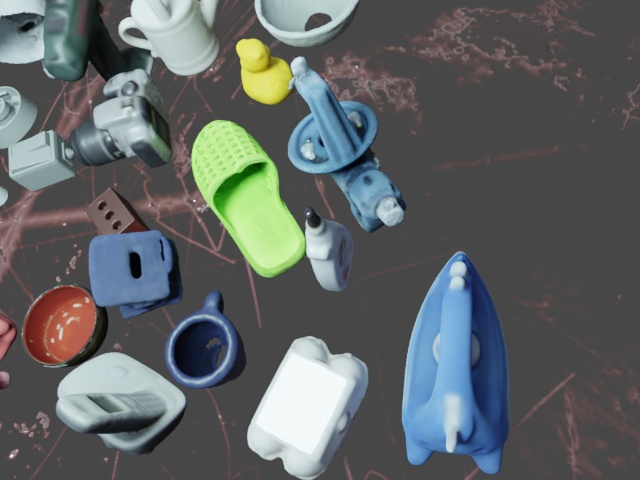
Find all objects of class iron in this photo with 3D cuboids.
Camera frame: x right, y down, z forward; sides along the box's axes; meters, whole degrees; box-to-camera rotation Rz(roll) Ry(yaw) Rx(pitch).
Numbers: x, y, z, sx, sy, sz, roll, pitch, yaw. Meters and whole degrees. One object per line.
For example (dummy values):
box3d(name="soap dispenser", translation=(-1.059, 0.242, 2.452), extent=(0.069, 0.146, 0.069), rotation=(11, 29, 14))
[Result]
box3d(name="iron", translation=(0.148, 0.112, 0.623), extent=(0.118, 0.142, 0.258), rotation=(1, 69, 14))

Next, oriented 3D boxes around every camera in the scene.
box3d(name="camera", translation=(-0.312, -0.179, 0.875), extent=(0.136, 0.101, 0.143), rotation=(-17, 65, 7))

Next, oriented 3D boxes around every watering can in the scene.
box3d(name="watering can", translation=(-0.228, -0.356, 0.874), extent=(0.173, 0.194, 0.100), rotation=(-41, 65, -5))

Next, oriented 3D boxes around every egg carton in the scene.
box3d(name="egg carton", translation=(-0.012, 0.194, 0.669), extent=(0.107, 0.069, 0.150), rotation=(22, 75, 21))

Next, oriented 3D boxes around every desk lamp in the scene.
box3d(name="desk lamp", translation=(-0.466, -0.356, 0.921), extent=(0.118, 0.214, 0.203), rotation=(-25, 65, 3))

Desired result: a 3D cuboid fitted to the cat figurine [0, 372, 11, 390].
box3d(name="cat figurine", translation=(-0.482, 0.189, 0.757), extent=(0.127, 0.118, 0.067), rotation=(13, 72, 18))

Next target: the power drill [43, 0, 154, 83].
box3d(name="power drill", translation=(-0.341, -0.323, 0.880), extent=(0.075, 0.209, 0.229), rotation=(-1, 68, 14))

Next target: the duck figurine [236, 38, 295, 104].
box3d(name="duck figurine", translation=(-0.088, -0.261, 0.862), extent=(0.077, 0.086, 0.104), rotation=(-40, 65, -4))

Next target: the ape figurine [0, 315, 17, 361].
box3d(name="ape figurine", translation=(-0.472, 0.130, 0.793), extent=(0.077, 0.092, 0.076), rotation=(-19, 65, 6))

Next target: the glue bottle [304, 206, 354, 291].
box3d(name="glue bottle", translation=(0.006, 0.002, 0.684), extent=(0.037, 0.173, 0.078), rotation=(3, 69, 15))

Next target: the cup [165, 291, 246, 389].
box3d(name="cup", translation=(-0.128, 0.129, 0.709), extent=(0.091, 0.095, 0.118), rotation=(2, 69, 15))

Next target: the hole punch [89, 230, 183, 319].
box3d(name="hole punch", translation=(-0.248, 0.039, 0.776), extent=(0.101, 0.091, 0.108), rotation=(-18, 65, 6))

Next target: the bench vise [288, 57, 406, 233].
box3d(name="bench vise", translation=(0.039, -0.119, 0.700), extent=(0.207, 0.220, 0.121), rotation=(35, 80, 24))

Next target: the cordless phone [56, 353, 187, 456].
box3d(name="cordless phone", translation=(-0.256, 0.183, 0.668), extent=(0.147, 0.185, 0.094), rotation=(23, 76, 21))

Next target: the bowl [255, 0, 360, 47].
box3d(name="bowl", translation=(-0.012, -0.359, 0.889), extent=(0.167, 0.075, 0.167), rotation=(-5, 67, 12))
